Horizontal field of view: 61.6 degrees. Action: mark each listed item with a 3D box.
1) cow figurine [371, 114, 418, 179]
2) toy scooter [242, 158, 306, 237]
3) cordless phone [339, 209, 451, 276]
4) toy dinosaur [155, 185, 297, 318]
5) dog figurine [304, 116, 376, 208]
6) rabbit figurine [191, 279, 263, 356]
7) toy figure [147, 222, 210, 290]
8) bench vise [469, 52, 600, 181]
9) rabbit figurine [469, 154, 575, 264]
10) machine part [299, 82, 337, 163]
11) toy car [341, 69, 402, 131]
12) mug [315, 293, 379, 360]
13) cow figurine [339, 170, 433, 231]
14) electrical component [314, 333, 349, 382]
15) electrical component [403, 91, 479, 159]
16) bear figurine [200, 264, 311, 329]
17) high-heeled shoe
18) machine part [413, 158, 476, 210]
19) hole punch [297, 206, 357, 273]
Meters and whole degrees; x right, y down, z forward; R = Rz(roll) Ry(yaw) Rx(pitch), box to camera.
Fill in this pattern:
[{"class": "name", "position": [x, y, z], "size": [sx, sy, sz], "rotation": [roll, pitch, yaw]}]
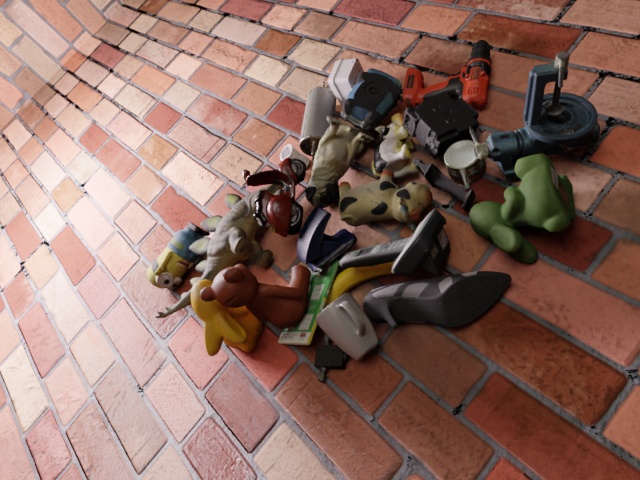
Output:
[{"class": "cow figurine", "position": [0.155, -0.201, 1.167], "size": [0.098, 0.068, 0.167], "rotation": [-21, 42, 23]}, {"class": "toy scooter", "position": [-0.101, -0.095, 1.135], "size": [0.135, 0.075, 0.184], "rotation": [6, 68, -10]}, {"class": "cordless phone", "position": [0.137, 0.014, 0.996], "size": [0.184, 0.088, 0.146], "rotation": [-10, 20, 30]}, {"class": "toy dinosaur", "position": [-0.196, 0.001, 1.232], "size": [0.199, 0.105, 0.471], "rotation": [13, 58, 45]}, {"class": "dog figurine", "position": [0.029, -0.172, 1.224], "size": [0.121, 0.172, 0.190], "rotation": [29, 105, 10]}, {"class": "rabbit figurine", "position": [-0.200, 0.153, 1.078], "size": [0.122, 0.173, 0.162], "rotation": [-23, 46, 12]}, {"class": "toy figure", "position": [-0.346, 0.040, 1.310], "size": [0.180, 0.082, 0.089], "rotation": [-58, 30, -4]}, {"class": "bench vise", "position": [0.380, -0.216, 0.938], "size": [0.224, 0.240, 0.129], "rotation": [-1, 54, 13]}, {"class": "rabbit figurine", "position": [0.345, -0.039, 0.932], "size": [0.170, 0.121, 0.159], "rotation": [-24, 54, 40]}, {"class": "machine part", "position": [-0.004, -0.291, 1.325], "size": [0.079, 0.079, 0.243], "rotation": [-11, 54, 26]}, {"class": "toy car", "position": [0.117, -0.306, 1.242], "size": [0.109, 0.102, 0.161], "rotation": [26, 68, 12]}, {"class": "mug", "position": [0.058, 0.154, 0.957], "size": [0.081, 0.109, 0.107], "rotation": [-33, 75, -28]}, {"class": "cow figurine", "position": [0.130, -0.073, 1.087], "size": [0.195, 0.085, 0.127], "rotation": [-10, 49, 23]}, {"class": "electrical component", "position": [0.023, 0.217, 0.996], "size": [0.063, 0.021, 0.094], "rotation": [-7, 56, 28]}, {"class": "electrical component", "position": [0.256, -0.242, 1.107], "size": [0.134, 0.058, 0.115], "rotation": [-28, 63, -20]}, {"class": "bear figurine", "position": [-0.121, 0.091, 1.031], "size": [0.120, 0.195, 0.132], "rotation": [-43, 30, 32]}, {"class": "high-heeled shoe", "position": [0.201, 0.094, 0.958], "size": [0.249, 0.086, 0.145], "rotation": [-19, 18, -1]}, {"class": "machine part", "position": [0.243, -0.110, 1.047], "size": [0.039, 0.084, 0.139], "rotation": [-48, 56, 2]}, {"class": "hole punch", "position": [-0.002, -0.003, 1.088], "size": [0.116, 0.092, 0.142], "rotation": [-42, 19, -2]}]
